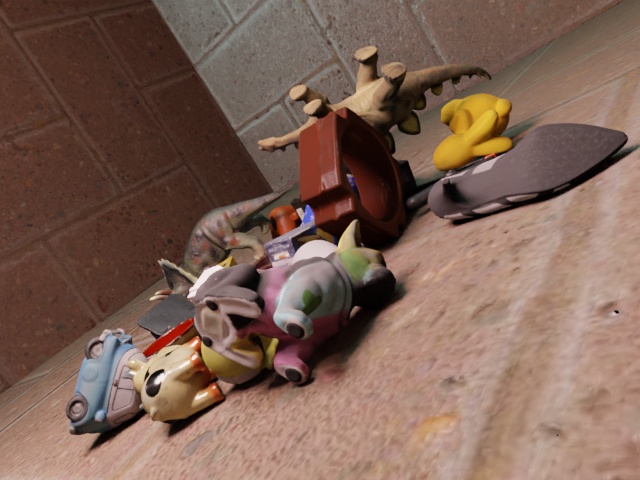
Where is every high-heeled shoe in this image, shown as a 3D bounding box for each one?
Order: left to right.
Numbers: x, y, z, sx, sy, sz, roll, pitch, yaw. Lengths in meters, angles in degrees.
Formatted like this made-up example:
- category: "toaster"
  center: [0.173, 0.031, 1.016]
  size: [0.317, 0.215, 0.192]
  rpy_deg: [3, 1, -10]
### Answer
- category: "high-heeled shoe"
  center: [0.266, -0.079, 0.718]
  size: [0.249, 0.086, 0.145]
  rpy_deg: [-11, -15, 18]

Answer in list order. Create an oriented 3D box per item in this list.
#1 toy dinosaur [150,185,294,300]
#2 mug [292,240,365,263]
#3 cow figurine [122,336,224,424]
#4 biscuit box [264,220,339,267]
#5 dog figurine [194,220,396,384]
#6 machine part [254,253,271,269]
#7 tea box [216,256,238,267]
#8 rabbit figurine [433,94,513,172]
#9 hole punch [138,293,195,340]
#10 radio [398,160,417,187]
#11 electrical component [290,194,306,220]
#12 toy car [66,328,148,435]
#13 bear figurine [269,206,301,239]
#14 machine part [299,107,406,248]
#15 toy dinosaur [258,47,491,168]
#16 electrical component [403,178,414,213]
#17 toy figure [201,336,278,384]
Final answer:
- category: "toy dinosaur"
  center: [-0.234, 0.012, 1.222]
  size: [0.404, 0.192, 0.131]
  rpy_deg: [-62, 24, 0]
- category: "mug"
  center: [0.023, 0.043, 0.783]
  size: [0.109, 0.080, 0.107]
  rpy_deg: [-32, 20, -12]
- category: "cow figurine"
  center: [-0.205, 0.193, 0.736]
  size: [0.127, 0.085, 0.195]
  rpy_deg: [-28, 9, -12]
- category: "biscuit box"
  center: [-0.002, -0.003, 0.914]
  size: [0.063, 0.059, 0.202]
  rpy_deg: [-15, 9, 40]
- category: "dog figurine"
  center: [-0.019, 0.054, 0.638]
  size: [0.192, 0.108, 0.219]
  rpy_deg: [15, 35, 21]
- category: "machine part"
  center: [-0.071, 0.042, 1.127]
  size: [0.179, 0.056, 0.179]
  rpy_deg: [-33, 10, 6]
- category: "tea box"
  center: [-0.181, 0.100, 1.065]
  size: [0.068, 0.098, 0.170]
  rpy_deg: [-32, 8, -1]
- category: "rabbit figurine"
  center: [0.296, -0.195, 1.044]
  size: [0.173, 0.121, 0.162]
  rpy_deg: [-45, 25, -20]
- category: "hole punch"
  center: [-0.279, 0.180, 1.066]
  size: [0.116, 0.092, 0.142]
  rpy_deg: [13, 35, 33]
- category: "radio"
  center: [0.130, -0.128, 1.226]
  size: [0.131, 0.073, 0.230]
  rpy_deg: [-22, 8, 0]
- category: "electrical component"
  center: [0.017, -0.065, 1.199]
  size: [0.134, 0.114, 0.058]
  rpy_deg: [-16, 21, 42]
- category: "toy car"
  center: [-0.309, 0.222, 0.824]
  size: [0.109, 0.103, 0.161]
  rpy_deg: [70, -147, -79]
- category: "bear figurine"
  center: [-0.025, -0.048, 1.336]
  size: [0.196, 0.131, 0.120]
  rpy_deg: [-17, 3, -26]
- category: "machine part"
  center: [0.055, -0.098, 0.892]
  size: [0.087, 0.201, 0.201]
  rpy_deg: [-19, -29, 35]
- category: "toy dinosaur"
  center: [0.108, -0.250, 0.994]
  size: [0.472, 0.105, 0.198]
  rpy_deg: [-23, -34, 0]
- category: "electrical component"
  center: [0.151, -0.081, 1.054]
  size: [0.075, 0.047, 0.119]
  rpy_deg: [-28, 11, 23]
- category: "toy figure"
  center: [-0.088, 0.115, 0.716]
  size: [0.082, 0.089, 0.180]
  rpy_deg: [-35, 8, 37]
